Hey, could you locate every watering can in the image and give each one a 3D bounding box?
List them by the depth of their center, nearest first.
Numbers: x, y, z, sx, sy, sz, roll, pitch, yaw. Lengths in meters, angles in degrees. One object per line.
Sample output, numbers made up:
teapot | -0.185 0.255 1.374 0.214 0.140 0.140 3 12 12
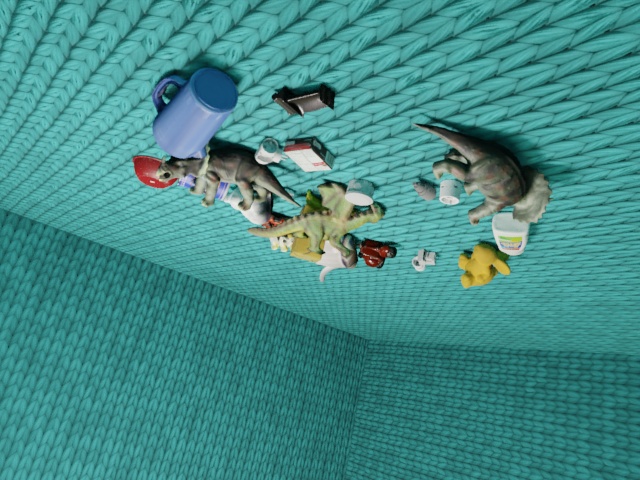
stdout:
watering can | 0.043 0.064 1.967 0.224 0.106 0.340 6 144 25

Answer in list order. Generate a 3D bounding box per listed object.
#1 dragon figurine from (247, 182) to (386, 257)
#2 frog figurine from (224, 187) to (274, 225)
dragon figurine | 0.005 -0.078 1.553 0.410 0.125 0.237 7 125 -17
frog figurine | -0.233 -0.111 1.659 0.159 0.123 0.137 1 180 1
